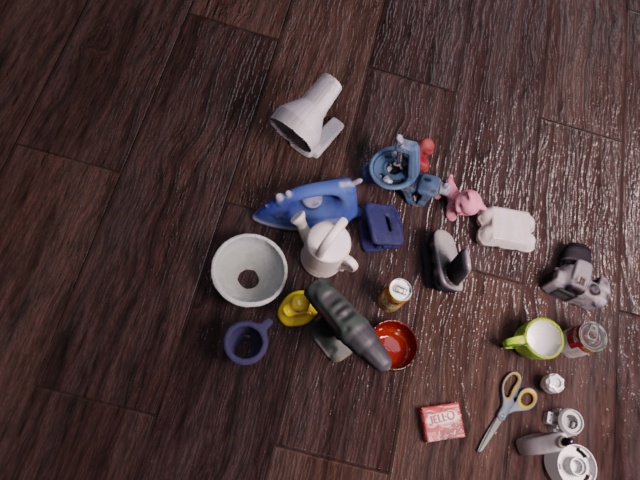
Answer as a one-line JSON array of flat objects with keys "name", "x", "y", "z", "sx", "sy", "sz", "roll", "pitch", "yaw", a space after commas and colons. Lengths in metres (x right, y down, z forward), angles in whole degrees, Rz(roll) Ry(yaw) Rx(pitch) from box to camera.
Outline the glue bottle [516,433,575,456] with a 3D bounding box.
[{"name": "glue bottle", "x": 0.480, "y": 0.422, "z": 1.193, "sx": 0.078, "sy": 0.173, "sz": 0.037, "roll": -14, "pitch": 72, "yaw": -14}]

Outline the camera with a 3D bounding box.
[{"name": "camera", "x": 0.631, "y": 0.081, "z": 1.385, "sx": 0.143, "sy": 0.100, "sz": 0.137, "roll": 24, "pitch": 68, "yaw": 0}]

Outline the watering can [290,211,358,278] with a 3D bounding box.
[{"name": "watering can", "x": 0.010, "y": 0.006, "z": 1.257, "sx": 0.173, "sy": 0.194, "sz": 0.101, "roll": 18, "pitch": 68, "yaw": -2}]

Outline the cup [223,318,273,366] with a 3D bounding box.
[{"name": "cup", "x": -0.148, "y": 0.214, "z": 1.207, "sx": 0.091, "sy": 0.095, "sz": 0.118, "roll": 45, "pitch": 69, "yaw": 8}]

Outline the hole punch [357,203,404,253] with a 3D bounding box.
[{"name": "hole punch", "x": 0.148, "y": -0.034, "z": 1.351, "sx": 0.101, "sy": 0.091, "sz": 0.108, "roll": -8, "pitch": 71, "yaw": -12}]

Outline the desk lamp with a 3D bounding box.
[{"name": "desk lamp", "x": -0.024, "y": -0.284, "z": 1.349, "sx": 0.118, "sy": 0.213, "sz": 0.203, "roll": 36, "pitch": 68, "yaw": 5}]

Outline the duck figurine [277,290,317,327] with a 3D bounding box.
[{"name": "duck figurine", "x": -0.041, "y": 0.142, "z": 1.256, "sx": 0.105, "sy": 0.086, "sz": 0.077, "roll": -27, "pitch": 76, "yaw": -18}]

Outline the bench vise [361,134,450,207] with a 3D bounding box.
[{"name": "bench vise", "x": 0.215, "y": -0.175, "z": 1.346, "sx": 0.207, "sy": 0.219, "sz": 0.121, "roll": 4, "pitch": 69, "yaw": -8}]

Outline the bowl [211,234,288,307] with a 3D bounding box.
[{"name": "bowl", "x": -0.157, "y": 0.075, "z": 1.268, "sx": 0.167, "sy": 0.074, "sz": 0.167, "roll": 3, "pitch": 69, "yaw": -8}]

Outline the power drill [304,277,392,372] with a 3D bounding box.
[{"name": "power drill", "x": 0.049, "y": 0.189, "z": 1.188, "sx": 0.076, "sy": 0.208, "sz": 0.229, "roll": -36, "pitch": 79, "yaw": -19}]

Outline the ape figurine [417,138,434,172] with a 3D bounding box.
[{"name": "ape figurine", "x": 0.258, "y": -0.222, "z": 1.440, "sx": 0.076, "sy": 0.092, "sz": 0.078, "roll": 31, "pitch": 68, "yaw": 3}]

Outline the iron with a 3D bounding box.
[{"name": "iron", "x": -0.026, "y": -0.093, "z": 1.317, "sx": 0.258, "sy": 0.141, "sz": 0.118, "roll": -10, "pitch": 72, "yaw": -13}]

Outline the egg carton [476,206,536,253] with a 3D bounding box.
[{"name": "egg carton", "x": 0.458, "y": -0.025, "z": 1.412, "sx": 0.150, "sy": 0.069, "sz": 0.107, "roll": 8, "pitch": 69, "yaw": -6}]

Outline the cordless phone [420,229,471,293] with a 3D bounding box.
[{"name": "cordless phone", "x": 0.302, "y": 0.035, "z": 1.301, "sx": 0.094, "sy": 0.185, "sz": 0.147, "roll": -5, "pitch": 71, "yaw": -11}]

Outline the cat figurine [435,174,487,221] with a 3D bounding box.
[{"name": "cat figurine", "x": 0.344, "y": -0.104, "z": 1.396, "sx": 0.067, "sy": 0.117, "sz": 0.127, "roll": -28, "pitch": 76, "yaw": -18}]
